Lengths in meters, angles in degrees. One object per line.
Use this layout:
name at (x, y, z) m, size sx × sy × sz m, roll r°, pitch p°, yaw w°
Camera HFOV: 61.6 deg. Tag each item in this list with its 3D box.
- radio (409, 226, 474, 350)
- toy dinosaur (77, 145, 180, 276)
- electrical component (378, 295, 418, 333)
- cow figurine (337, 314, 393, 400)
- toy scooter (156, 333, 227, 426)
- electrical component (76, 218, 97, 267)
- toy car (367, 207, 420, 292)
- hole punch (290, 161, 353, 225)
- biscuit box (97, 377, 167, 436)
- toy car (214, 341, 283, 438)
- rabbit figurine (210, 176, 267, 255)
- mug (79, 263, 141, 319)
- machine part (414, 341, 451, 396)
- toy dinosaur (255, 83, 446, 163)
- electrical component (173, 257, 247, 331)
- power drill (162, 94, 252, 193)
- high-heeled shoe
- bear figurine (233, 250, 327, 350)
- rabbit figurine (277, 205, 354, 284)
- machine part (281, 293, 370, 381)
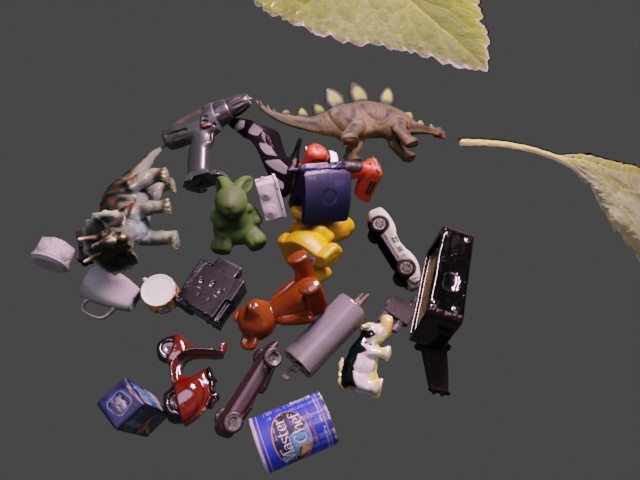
radio at (0.249, 0.093, 1.091) m, size 0.073 × 0.131 × 0.229 m, roll 16°, pitch 56°, yaw 2°
toy dinosaur at (-0.409, -0.071, 1.154) m, size 0.192 × 0.131 × 0.405 m, roll -10°, pitch 39°, yaw -10°
electrical component at (0.168, 0.149, 1.139) m, size 0.063 × 0.021 × 0.094 m, roll 35°, pitch 69°, yaw 15°
cow figurine at (0.094, 0.224, 1.078) m, size 0.098 × 0.068 × 0.167 m, roll 12°, pitch 66°, yaw 10°
toy scooter at (-0.240, 0.261, 1.047) m, size 0.135 × 0.075 × 0.184 m, roll -13°, pitch 61°, yaw -9°
electrical component at (-0.492, -0.005, 1.180) m, size 0.075 × 0.047 × 0.119 m, roll -7°, pitch 67°, yaw -5°
toy car at (0.161, 0.022, 1.171) m, size 0.056 × 0.073 × 0.202 m, roll -25°, pitch 68°, yaw -12°
hole punch at (0.006, -0.096, 1.119) m, size 0.142 × 0.115 × 0.092 m, roll -4°, pitch 45°, yaw -21°
biscuit box at (-0.326, 0.301, 0.952) m, size 0.063 × 0.202 × 0.059 m, roll -41°, pitch 74°, yaw -18°
toy car at (-0.132, 0.284, 1.030) m, size 0.053 × 0.089 × 0.202 m, roll 37°, pitch 66°, yaw -7°
rabbit figurine at (-0.176, -0.065, 1.150) m, size 0.121 × 0.170 × 0.159 m, roll 0°, pitch 65°, yaw -3°
mug at (-0.433, 0.113, 1.109) m, size 0.107 × 0.080 × 0.109 m, roll 23°, pitch 63°, yaw 1°
machine part at (0.233, 0.246, 1.088) m, size 0.084 × 0.039 × 0.139 m, roll 0°, pitch 62°, yaw -11°
toy dinosaur at (0.082, -0.282, 1.303) m, size 0.472 × 0.105 × 0.198 m, roll 1°, pitch 57°, yaw -11°
electrical component at (-0.222, 0.104, 1.126) m, size 0.115 × 0.058 × 0.134 m, roll 25°, pitch 64°, yaw 11°
power drill at (-0.255, -0.223, 1.247) m, size 0.232 × 0.086 × 0.207 m, roll -14°, pitch 75°, yaw 13°
high-heeled shoe at (-0.141, -0.201, 1.289) m, size 0.249 × 0.086 × 0.145 m, roll 23°, pitch 97°, yaw 28°
bear figurine at (-0.090, 0.125, 1.075) m, size 0.196 × 0.131 × 0.120 m, roll -20°, pitch 45°, yaw -2°
rabbit figurine at (-0.002, -0.004, 1.175) m, size 0.163 × 0.121 × 0.173 m, roll 34°, pitch 54°, yaw 23°
machine part at (0.012, 0.191, 1.085) m, size 0.079 × 0.079 × 0.243 m, roll 41°, pitch 71°, yaw 16°
